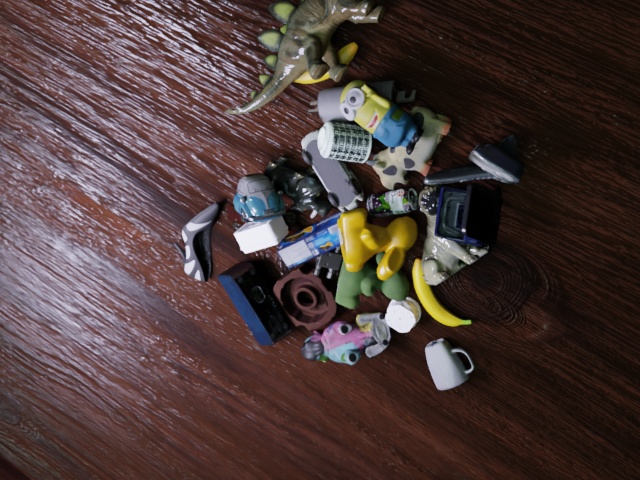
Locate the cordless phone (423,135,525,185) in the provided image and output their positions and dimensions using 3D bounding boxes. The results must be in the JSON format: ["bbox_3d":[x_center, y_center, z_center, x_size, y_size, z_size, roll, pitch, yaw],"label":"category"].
[{"bbox_3d":[0.295,-0.140,1.058,0.184,0.146,0.088,-10,91,12],"label":"cordless phone"}]

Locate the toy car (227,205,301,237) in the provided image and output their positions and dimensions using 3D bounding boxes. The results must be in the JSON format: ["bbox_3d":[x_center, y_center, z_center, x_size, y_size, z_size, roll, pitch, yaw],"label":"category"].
[{"bbox_3d":[-0.142,-0.049,1.374,0.202,0.053,0.089,18,127,14],"label":"toy car"}]

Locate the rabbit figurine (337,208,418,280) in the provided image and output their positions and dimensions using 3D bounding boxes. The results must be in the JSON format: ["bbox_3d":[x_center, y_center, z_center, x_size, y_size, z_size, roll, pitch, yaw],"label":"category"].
[{"bbox_3d":[0.133,0.001,1.162,0.173,0.122,0.162,-11,74,-10],"label":"rabbit figurine"}]

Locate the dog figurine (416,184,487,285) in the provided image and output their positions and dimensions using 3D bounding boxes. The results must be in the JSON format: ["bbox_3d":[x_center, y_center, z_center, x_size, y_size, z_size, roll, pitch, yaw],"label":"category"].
[{"bbox_3d":[0.253,-0.011,1.183,0.172,0.121,0.190,-39,79,24],"label":"dog figurine"}]

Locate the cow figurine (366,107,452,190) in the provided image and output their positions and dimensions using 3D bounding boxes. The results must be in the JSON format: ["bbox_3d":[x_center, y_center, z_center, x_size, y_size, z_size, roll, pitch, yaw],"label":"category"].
[{"bbox_3d":[0.183,-0.191,1.141,0.127,0.085,0.194,28,123,6],"label":"cow figurine"}]

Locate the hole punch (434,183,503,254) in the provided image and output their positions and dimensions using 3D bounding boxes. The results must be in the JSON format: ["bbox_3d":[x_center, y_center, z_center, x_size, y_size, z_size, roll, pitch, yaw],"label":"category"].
[{"bbox_3d":[0.297,-0.048,1.073,0.092,0.115,0.142,-5,73,53],"label":"hole punch"}]

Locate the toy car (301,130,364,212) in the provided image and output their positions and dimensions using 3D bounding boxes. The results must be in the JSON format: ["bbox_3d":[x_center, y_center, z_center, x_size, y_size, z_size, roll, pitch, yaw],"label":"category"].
[{"bbox_3d":[0.029,-0.159,1.242,0.073,0.056,0.201,-31,94,26],"label":"toy car"}]

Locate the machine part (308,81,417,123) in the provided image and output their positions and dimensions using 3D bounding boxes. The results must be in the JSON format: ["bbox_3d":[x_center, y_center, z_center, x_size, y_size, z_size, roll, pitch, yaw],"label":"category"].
[{"bbox_3d":[0.085,-0.293,1.149,0.243,0.079,0.079,2,111,25],"label":"machine part"}]

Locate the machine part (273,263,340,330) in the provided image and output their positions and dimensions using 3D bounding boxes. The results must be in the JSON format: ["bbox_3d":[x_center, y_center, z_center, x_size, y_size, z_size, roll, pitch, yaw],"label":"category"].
[{"bbox_3d":[-0.031,0.147,1.399,0.180,0.056,0.179,10,116,21],"label":"machine part"}]

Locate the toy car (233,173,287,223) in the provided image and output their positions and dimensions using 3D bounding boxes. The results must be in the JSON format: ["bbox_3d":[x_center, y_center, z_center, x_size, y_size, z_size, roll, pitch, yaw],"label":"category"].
[{"bbox_3d":[-0.148,-0.106,1.266,0.162,0.109,0.102,-142,45,-59],"label":"toy car"}]

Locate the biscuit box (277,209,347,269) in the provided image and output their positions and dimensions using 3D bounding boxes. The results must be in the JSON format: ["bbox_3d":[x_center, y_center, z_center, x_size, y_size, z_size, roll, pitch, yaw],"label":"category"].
[{"bbox_3d":[-0.003,-0.004,1.297,0.203,0.063,0.059,-25,111,20],"label":"biscuit box"}]

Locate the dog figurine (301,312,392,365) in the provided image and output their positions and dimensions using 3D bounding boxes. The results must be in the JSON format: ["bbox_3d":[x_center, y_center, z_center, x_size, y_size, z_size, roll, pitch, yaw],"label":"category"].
[{"bbox_3d":[0.058,0.258,1.379,0.219,0.191,0.108,-29,78,61],"label":"dog figurine"}]

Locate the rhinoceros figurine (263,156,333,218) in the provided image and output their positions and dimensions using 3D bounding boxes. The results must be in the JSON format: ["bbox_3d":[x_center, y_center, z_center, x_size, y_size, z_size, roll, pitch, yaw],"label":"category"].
[{"bbox_3d":[-0.054,-0.122,1.289,0.190,0.073,0.112,31,120,12],"label":"rhinoceros figurine"}]

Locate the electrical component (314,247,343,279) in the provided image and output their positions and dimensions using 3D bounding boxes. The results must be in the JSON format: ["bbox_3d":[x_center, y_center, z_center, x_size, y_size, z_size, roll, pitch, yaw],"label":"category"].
[{"bbox_3d":[0.021,0.048,1.329,0.063,0.021,0.094,16,98,-19],"label":"electrical component"}]

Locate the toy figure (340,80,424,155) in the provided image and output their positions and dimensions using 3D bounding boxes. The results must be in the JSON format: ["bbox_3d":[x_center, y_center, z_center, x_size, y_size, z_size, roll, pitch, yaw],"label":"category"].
[{"bbox_3d":[0.119,-0.243,1.063,0.180,0.089,0.082,32,108,-1],"label":"toy figure"}]

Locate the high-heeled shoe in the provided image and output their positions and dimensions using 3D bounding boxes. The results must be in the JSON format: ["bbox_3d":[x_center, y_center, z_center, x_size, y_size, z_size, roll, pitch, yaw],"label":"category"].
[{"bbox_3d":[-0.309,0.013,1.467,0.145,0.086,0.249,48,127,-3],"label":"high-heeled shoe"}]

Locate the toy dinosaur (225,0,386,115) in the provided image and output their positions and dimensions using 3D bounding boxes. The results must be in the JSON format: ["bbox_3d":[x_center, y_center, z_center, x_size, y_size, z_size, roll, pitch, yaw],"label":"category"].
[{"bbox_3d":[-0.025,-0.414,1.116,0.471,0.105,0.199,-48,68,16],"label":"toy dinosaur"}]

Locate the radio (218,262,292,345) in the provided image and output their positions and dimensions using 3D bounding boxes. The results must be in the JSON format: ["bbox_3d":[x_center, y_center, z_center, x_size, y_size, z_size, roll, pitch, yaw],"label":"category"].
[{"bbox_3d":[-0.173,0.171,1.436,0.229,0.073,0.131,58,154,-7],"label":"radio"}]

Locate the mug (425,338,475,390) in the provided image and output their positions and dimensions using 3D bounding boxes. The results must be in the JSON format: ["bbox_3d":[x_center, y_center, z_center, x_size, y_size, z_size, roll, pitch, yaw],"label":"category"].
[{"bbox_3d":[0.306,0.290,1.283,0.109,0.081,0.107,-29,87,36],"label":"mug"}]

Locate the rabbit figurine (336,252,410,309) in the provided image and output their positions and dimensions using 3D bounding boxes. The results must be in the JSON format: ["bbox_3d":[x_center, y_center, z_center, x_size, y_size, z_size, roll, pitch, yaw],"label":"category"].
[{"bbox_3d":[0.135,0.083,1.280,0.170,0.121,0.159,13,110,0],"label":"rabbit figurine"}]
